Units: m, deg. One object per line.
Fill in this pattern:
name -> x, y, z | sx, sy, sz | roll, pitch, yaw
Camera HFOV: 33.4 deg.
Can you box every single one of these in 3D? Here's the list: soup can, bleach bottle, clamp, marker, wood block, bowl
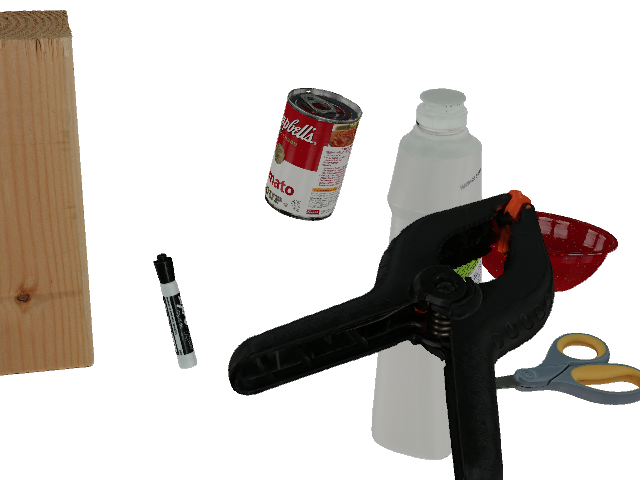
soup can -> -0.008, -0.078, 0.964 | 0.068, 0.102, 0.068 | 12, 28, -7
bleach bottle -> 0.077, 0.019, 0.711 | 0.068, 0.251, 0.102 | 11, 30, 20
clamp -> 0.058, 0.039, 0.460 | 0.120, 0.039, 0.171 | 36, 54, 23
marker -> -0.147, 0.071, 1.082 | 0.020, 0.121, 0.020 | -11, 15, 3
wood block -> -0.192, -0.029, 0.653 | 0.090, 0.206, 0.090 | -4, 23, -14
bowl -> 0.227, 0.013, 1.126 | 0.162, 0.055, 0.162 | 6, 17, -2

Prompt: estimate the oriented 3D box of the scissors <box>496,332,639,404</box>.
scissors -> 0.175, 0.106, 0.897 | 0.201, 0.016, 0.096 | 5, 29, -8
